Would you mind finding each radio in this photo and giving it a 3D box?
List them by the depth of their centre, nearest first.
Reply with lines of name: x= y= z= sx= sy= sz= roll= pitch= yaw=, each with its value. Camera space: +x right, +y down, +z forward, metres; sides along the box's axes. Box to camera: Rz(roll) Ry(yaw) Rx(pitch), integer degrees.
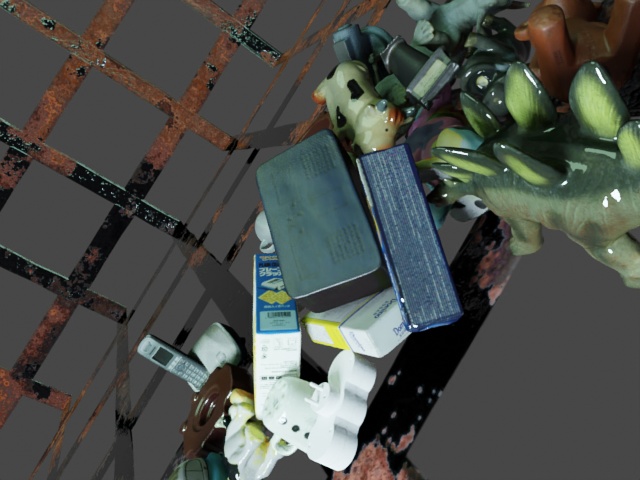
radio: x=0.002 y=-0.025 z=0.716 sx=0.131 sy=0.073 sz=0.230 roll=-26 pitch=58 yaw=12

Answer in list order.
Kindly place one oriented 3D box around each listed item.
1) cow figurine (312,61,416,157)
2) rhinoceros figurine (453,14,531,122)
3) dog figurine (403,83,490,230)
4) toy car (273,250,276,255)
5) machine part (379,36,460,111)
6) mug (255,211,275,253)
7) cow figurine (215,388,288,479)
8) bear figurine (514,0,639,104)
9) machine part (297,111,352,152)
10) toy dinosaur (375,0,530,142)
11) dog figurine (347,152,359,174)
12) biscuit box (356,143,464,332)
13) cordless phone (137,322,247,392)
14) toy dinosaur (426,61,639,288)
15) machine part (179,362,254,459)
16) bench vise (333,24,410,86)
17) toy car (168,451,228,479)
cow figurine: x=0.066 y=-0.192 z=0.801 sx=0.127 sy=0.085 sz=0.195 roll=-51 pitch=44 yaw=41
rhinoceros figurine: x=0.237 y=-0.227 z=0.720 sx=0.190 sy=0.112 sz=0.073 roll=-60 pitch=-3 yaw=-42
dog figurine: x=0.178 y=-0.134 z=0.716 sx=0.191 sy=0.108 sz=0.219 roll=-24 pitch=37 yaw=56
toy car: x=-0.059 y=0.013 z=1.068 sx=0.089 sy=0.053 sz=0.202 roll=95 pitch=-160 yaw=-73
machine part: x=0.133 y=-0.235 z=0.740 sx=0.084 sy=0.039 sz=0.139 roll=-58 pitch=41 yaw=19
mug: x=-0.088 y=-0.023 z=1.167 sx=0.107 sy=0.080 sz=0.109 roll=-6 pitch=47 yaw=54
cow figurine: x=-0.114 y=0.296 z=0.808 sx=0.098 sy=0.068 sz=0.167 roll=-59 pitch=22 yaw=2
bear figurine: x=0.289 y=-0.248 z=0.612 sx=0.120 sy=0.131 sz=0.196 roll=-9 pitch=48 yaw=18
machine part: x=-0.001 y=-0.172 z=1.174 sx=0.201 sy=0.087 sz=0.201 roll=-43 pitch=26 yaw=29
toy dinosaur: x=0.178 y=-0.279 z=0.879 sx=0.131 sy=0.192 sz=0.404 roll=57 pitch=135 yaw=32
dog figurine: x=0.051 y=-0.038 z=0.816 sx=0.172 sy=0.121 sz=0.191 roll=-43 pitch=58 yaw=-2
biscuit box: x=0.098 y=-0.001 z=0.600 sx=0.063 sy=0.202 sz=0.059 roll=-16 pitch=-11 yaw=4
cordless phone: x=-0.250 y=0.212 z=1.057 sx=0.146 sy=0.184 sz=0.089 roll=-51 pitch=18 yaw=18
toy dinosaur: x=0.205 y=-0.048 z=0.415 sx=0.105 sy=0.198 sz=0.472 roll=-65 pitch=21 yaw=-8
machine part: x=-0.184 y=0.307 z=0.959 sx=0.179 sy=0.056 sz=0.179 roll=-44 pitch=26 yaw=28
bench vise: x=0.122 y=-0.316 z=1.036 sx=0.240 sy=0.223 sz=0.129 roll=-36 pitch=10 yaw=-38
toy car: x=-0.177 y=0.375 z=0.791 sx=0.109 sy=0.103 sz=0.162 roll=-55 pitch=24 yaw=6
